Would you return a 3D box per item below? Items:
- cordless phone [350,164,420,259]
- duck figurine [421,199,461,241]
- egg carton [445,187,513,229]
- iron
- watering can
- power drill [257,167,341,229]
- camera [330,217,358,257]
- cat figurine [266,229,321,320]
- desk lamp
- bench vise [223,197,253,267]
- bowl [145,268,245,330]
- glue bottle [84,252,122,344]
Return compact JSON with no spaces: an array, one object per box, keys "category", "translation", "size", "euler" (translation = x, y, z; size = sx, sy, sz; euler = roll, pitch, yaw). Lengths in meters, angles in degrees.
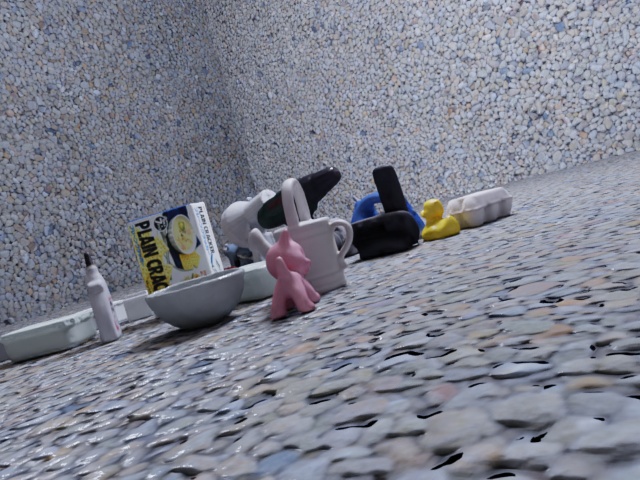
[{"category":"cordless phone","translation":[0.125,-0.061,1.233],"size":[0.147,0.185,0.094],"euler":[-15,3,21]},{"category":"duck figurine","translation":[0.257,-0.048,1.254],"size":[0.078,0.086,0.104],"euler":[-17,3,-23]},{"category":"egg carton","translation":[0.365,-0.073,1.314],"size":[0.151,0.069,0.107],"euler":[-18,4,-33]},{"category":"iron","translation":[0.168,-0.061,1.433],"size":[0.119,0.141,0.257],"euler":[-18,4,-35]},{"category":"watering can","translation":[-0.035,-0.006,0.956],"size":[0.173,0.194,0.101],"euler":[-16,3,-5]},{"category":"power drill","translation":[-0.026,-0.030,1.219],"size":[0.228,0.208,0.076],"euler":[-14,4,34]},{"category":"camera","translation":[0.013,0.005,1.404],"size":[0.142,0.101,0.137],"euler":[-14,3,27]},{"category":"cat figurine","translation":[-0.047,0.044,0.834],"size":[0.067,0.118,0.128],"euler":[-15,3,5]},{"category":"desk lamp","translation":[-0.144,-0.012,1.451],"size":[0.118,0.213,0.202],"euler":[-19,4,-43]},{"category":"bench vise","translation":[-0.223,-0.005,1.671],"size":[0.207,0.220,0.122],"euler":[-14,4,23]},{"category":"bowl","translation":[-0.195,0.102,0.938],"size":[0.167,0.075,0.167],"euler":[-16,3,1]},{"category":"glue bottle","translation":[-0.417,0.106,1.081],"size":[0.037,0.173,0.078],"euler":[-17,3,-17]}]
